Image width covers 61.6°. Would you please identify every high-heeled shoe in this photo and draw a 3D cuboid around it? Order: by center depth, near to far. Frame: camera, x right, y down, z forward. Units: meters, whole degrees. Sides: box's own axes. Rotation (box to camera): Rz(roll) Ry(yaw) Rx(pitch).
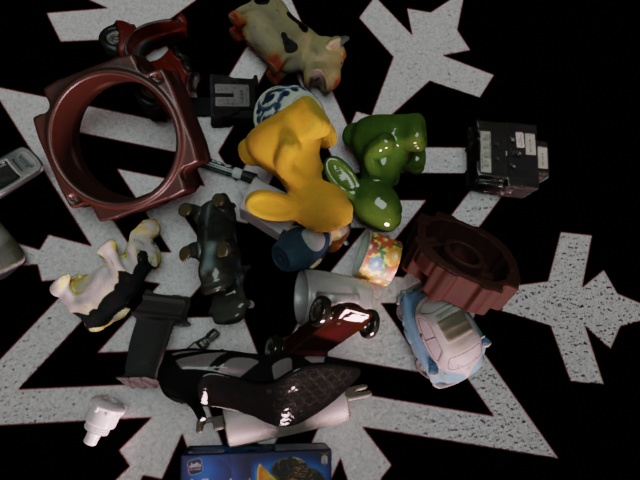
[{"bbox_3d":[-0.083,0.174,0.712,0.249,0.145,0.086,-6,111,-24],"label":"high-heeled shoe"}]

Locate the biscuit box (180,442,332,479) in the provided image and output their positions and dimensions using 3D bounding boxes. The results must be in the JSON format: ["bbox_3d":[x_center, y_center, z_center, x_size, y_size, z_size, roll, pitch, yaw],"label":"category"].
[{"bbox_3d":[-0.086,0.313,0.729,0.203,0.059,0.063,1,78,-7],"label":"biscuit box"}]

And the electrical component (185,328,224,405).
[{"bbox_3d":[-0.168,0.183,0.754,0.102,0.045,0.078,-36,86,-13],"label":"electrical component"}]

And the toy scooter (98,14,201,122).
[{"bbox_3d":[-0.244,-0.278,0.827,0.135,0.075,0.184,-32,80,-8],"label":"toy scooter"}]

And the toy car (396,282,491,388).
[{"bbox_3d":[0.185,0.132,0.783,0.109,0.103,0.161,-23,84,-13],"label":"toy car"}]

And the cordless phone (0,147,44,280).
[{"bbox_3d":[-0.448,-0.033,0.748,0.184,0.088,0.146,-41,86,-18],"label":"cordless phone"}]

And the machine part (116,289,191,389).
[{"bbox_3d":[-0.231,0.137,0.747,0.084,0.039,0.139,11,62,3],"label":"machine part"}]

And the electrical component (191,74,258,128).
[{"bbox_3d":[-0.155,-0.217,0.842,0.119,0.048,0.075,2,77,-9],"label":"electrical component"}]

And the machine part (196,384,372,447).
[{"bbox_3d":[-0.048,0.231,0.744,0.243,0.079,0.079,-10,80,-8],"label":"machine part"}]

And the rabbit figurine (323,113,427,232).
[{"bbox_3d":[0.083,-0.099,0.809,0.159,0.121,0.170,7,74,1],"label":"rabbit figurine"}]

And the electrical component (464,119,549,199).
[{"bbox_3d":[0.307,-0.130,0.878,0.134,0.058,0.115,6,79,-6],"label":"electrical component"}]

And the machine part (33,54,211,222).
[{"bbox_3d":[-0.272,-0.139,0.750,0.201,0.087,0.201,-19,97,5],"label":"machine part"}]

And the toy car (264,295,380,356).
[{"bbox_3d":[-0.001,0.124,0.718,0.089,0.202,0.053,19,51,-21],"label":"toy car"}]

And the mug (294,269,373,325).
[{"bbox_3d":[0.025,0.081,0.775,0.107,0.109,0.081,3,78,-19],"label":"mug"}]

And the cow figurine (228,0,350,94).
[{"bbox_3d":[-0.041,-0.312,0.861,0.127,0.085,0.195,-42,85,-7],"label":"cow figurine"}]

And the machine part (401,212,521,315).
[{"bbox_3d":[0.205,0.032,0.787,0.179,0.056,0.179,16,35,-11],"label":"machine part"}]

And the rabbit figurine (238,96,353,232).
[{"bbox_3d":[-0.027,-0.082,0.724,0.162,0.122,0.173,-32,92,-4],"label":"rabbit figurine"}]

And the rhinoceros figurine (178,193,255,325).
[{"bbox_3d":[-0.145,0.026,0.764,0.073,0.112,0.190,-15,68,6],"label":"rhinoceros figurine"}]

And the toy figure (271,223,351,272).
[{"bbox_3d":[-0.002,-0.001,0.785,0.154,0.058,0.064,-28,111,-40],"label":"toy figure"}]

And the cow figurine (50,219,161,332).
[{"bbox_3d":[-0.279,0.048,0.757,0.167,0.068,0.098,-40,92,-10],"label":"cow figurine"}]
